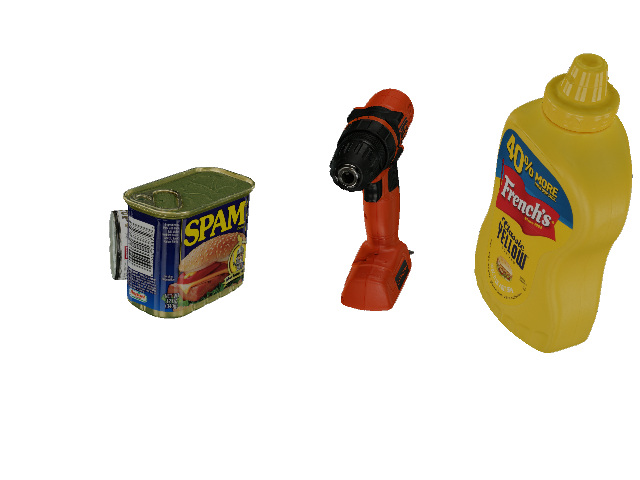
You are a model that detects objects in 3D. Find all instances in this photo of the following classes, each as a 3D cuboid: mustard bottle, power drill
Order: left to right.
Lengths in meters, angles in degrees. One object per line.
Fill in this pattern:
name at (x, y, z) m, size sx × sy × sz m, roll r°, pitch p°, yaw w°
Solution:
power drill at (0.050, -0.032, 0.998) m, size 0.057 × 0.188 × 0.184 m, roll 8°, pitch 28°, yaw 16°
mustard bottle at (0.141, -0.027, 0.636) m, size 0.058 × 0.192 × 0.096 m, roll -14°, pitch 47°, yaw -17°

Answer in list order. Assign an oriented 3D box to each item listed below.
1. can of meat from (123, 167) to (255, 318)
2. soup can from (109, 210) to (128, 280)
can of meat at (-0.096, 0.001, 0.783) m, size 0.058 × 0.084 × 0.101 m, roll 19°, pitch 26°, yaw 30°
soup can at (-0.148, 0.004, 1.021) m, size 0.102 × 0.068 × 0.069 m, roll -1°, pitch 0°, yaw -17°
